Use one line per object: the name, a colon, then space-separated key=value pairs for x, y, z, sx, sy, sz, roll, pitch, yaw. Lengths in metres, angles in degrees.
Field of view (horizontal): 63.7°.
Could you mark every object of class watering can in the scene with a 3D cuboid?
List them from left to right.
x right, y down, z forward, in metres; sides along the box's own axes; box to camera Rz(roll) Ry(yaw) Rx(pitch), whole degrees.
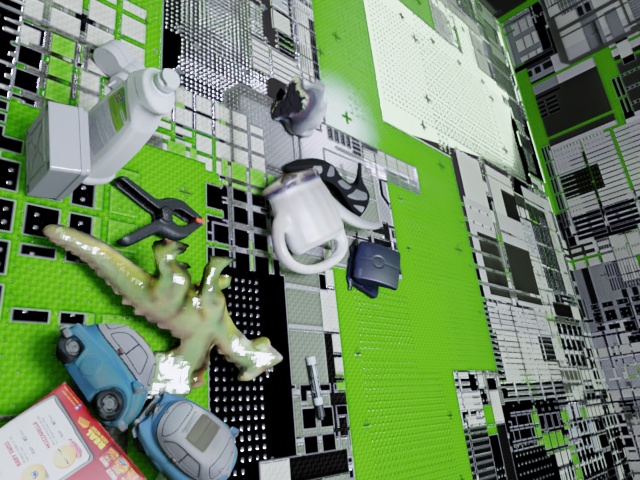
watering can: x=0.003 y=-0.058 z=1.147 sx=0.352 sy=0.103 sz=0.224 roll=-28 pitch=93 yaw=-48

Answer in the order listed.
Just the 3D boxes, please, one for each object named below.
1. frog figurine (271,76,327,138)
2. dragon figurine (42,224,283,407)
frog figurine: x=-0.021 y=-0.314 z=1.251 sx=0.159 sy=0.123 sz=0.137 roll=8 pitch=98 yaw=-56
dragon figurine: x=-0.236 y=0.135 z=0.799 sx=0.408 sy=0.121 sz=0.247 roll=17 pitch=67 yaw=-33
